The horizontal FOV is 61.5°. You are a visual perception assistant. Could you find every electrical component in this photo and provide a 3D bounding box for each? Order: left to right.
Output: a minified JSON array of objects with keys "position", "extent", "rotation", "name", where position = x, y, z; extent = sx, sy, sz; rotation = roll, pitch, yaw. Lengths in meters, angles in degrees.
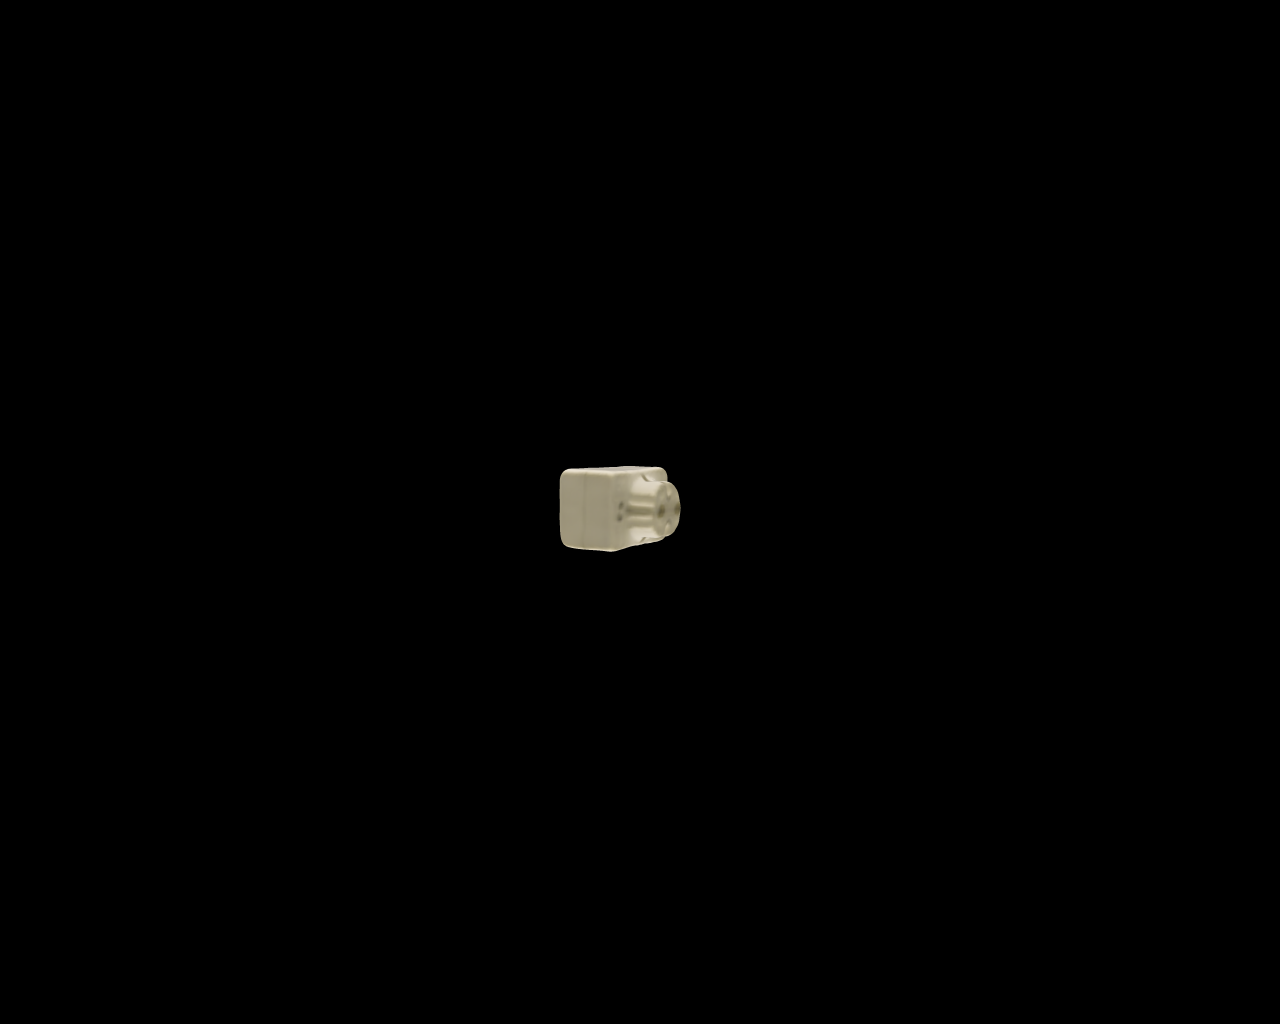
[{"position":[0.001,-0.003,0.650],"extent":[0.077,0.047,0.066],"rotation":[3,6,32],"name":"electrical component"}]
